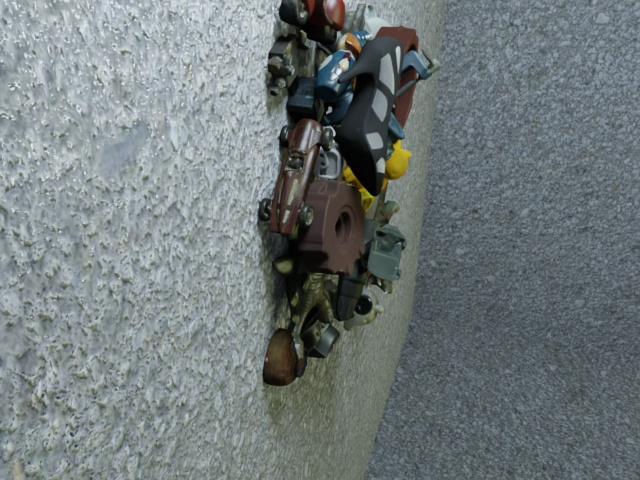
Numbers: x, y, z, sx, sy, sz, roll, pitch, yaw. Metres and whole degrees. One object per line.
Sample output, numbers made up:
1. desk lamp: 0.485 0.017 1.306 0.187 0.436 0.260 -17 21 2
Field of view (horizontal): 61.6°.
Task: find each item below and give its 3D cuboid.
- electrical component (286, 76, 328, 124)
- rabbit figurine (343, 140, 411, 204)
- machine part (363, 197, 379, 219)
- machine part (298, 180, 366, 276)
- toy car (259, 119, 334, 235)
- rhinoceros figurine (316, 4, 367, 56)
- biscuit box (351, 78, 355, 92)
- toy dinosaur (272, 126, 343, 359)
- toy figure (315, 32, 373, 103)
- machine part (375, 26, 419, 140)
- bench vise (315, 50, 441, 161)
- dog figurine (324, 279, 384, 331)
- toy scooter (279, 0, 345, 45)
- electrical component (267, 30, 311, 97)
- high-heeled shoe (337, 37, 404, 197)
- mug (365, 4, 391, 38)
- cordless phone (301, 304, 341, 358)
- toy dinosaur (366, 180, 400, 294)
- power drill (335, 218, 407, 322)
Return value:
1. electrical component: -0.024 -0.245 0.923 0.119 0.048 0.075 80 25 -54
2. rabbit figurine: 0.141 -0.164 1.216 0.162 0.173 0.121 -43 108 -23
3. machine part: 0.105 -0.066 1.424 0.079 0.079 0.243 65 39 -64
4. machine part: 0.026 -0.021 0.945 0.179 0.056 0.179 -13 105 -59
5. toy car: -0.040 -0.107 0.876 0.053 0.089 0.202 57 47 -67
6. rhinoceros figurine: 0.051 -0.399 1.041 0.190 0.073 0.112 -52 147 -59
7. biscuit box: 0.079 -0.315 1.205 0.202 0.063 0.059 85 24 -43
8. toy dinosaur: -0.002 -0.003 1.052 0.198 0.105 0.471 58 40 -62
9. toy figure: 0.041 -0.302 0.908 0.057 0.064 0.154 45 61 -38
10. machine part: 0.148 -0.336 1.158 0.200 0.087 0.201 82 24 -50
11. bench vise: 0.105 -0.269 0.994 0.223 0.240 0.129 60 23 10
12. dog figurine: 0.099 0.172 1.393 0.121 0.173 0.190 -68 156 -3
13. toy scooter: -0.003 -0.392 0.846 0.184 0.075 0.135 -16 122 -69
14. electrical component: -0.048 -0.276 0.823 0.102 0.045 0.078 -64 156 -44
15. high-heeled shoe: 0.103 -0.208 0.911 0.145 0.086 0.248 -34 126 -26
16. mug: 0.112 -0.471 1.204 0.107 0.081 0.109 -32 122 -60
17. cordless phone: -0.020 0.149 1.155 0.146 0.089 0.184 -44 130 -63
18. toy dinosaur: 0.149 -0.040 1.538 0.192 0.131 0.404 -46 137 -63
19. power drill: 0.101 0.058 1.135 0.207 0.086 0.232 138 -33 -74
